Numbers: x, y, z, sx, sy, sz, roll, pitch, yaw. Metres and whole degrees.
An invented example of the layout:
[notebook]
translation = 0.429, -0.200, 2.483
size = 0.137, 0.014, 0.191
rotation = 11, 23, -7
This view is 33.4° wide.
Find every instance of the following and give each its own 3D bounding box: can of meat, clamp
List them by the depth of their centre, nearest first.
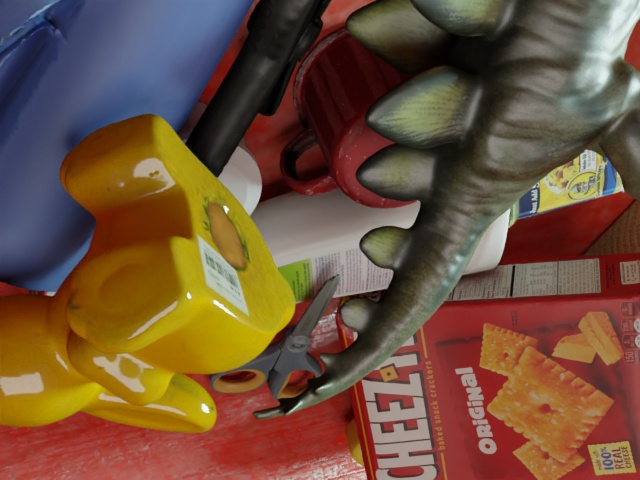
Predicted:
[clamp]
translation = -0.024, -0.107, 0.575
size = 0.039, 0.120, 0.172
rotation = 26, 131, -3
[can of meat]
translation = 0.155, -0.066, 0.715
size = 0.084, 0.057, 0.102
rotation = -15, 132, -6

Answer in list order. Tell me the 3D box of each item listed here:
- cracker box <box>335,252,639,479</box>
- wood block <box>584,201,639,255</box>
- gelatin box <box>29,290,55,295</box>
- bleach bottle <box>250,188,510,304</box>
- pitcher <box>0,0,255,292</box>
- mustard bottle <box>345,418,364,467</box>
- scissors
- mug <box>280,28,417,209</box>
[cracker box]
translation = 0.130, 0.102, 0.765
size = 0.214, 0.072, 0.164
rotation = -5, 114, 15
[wood block]
translation = 0.313, 0.051, 0.840
size = 0.205, 0.090, 0.091
rotation = 22, 120, -32
[gelatin box]
translation = -0.165, 0.019, 0.678
size = 0.030, 0.073, 0.089
rotation = 7, 128, -21
[bleach bottle]
translation = -0.005, 0.001, 0.715
size = 0.250, 0.068, 0.102
rotation = -12, 146, -5
[pitcher]
translation = -0.121, -0.098, 0.549
size = 0.144, 0.149, 0.243
rotation = 23, 117, -30
[mustard bottle]
translation = 0.110, 0.118, 0.857
size = 0.096, 0.058, 0.192
rotation = 25, 118, -26
[scissors]
translation = -0.036, 0.075, 0.764
size = 0.096, 0.016, 0.202
rotation = -2, 150, -2
[mug]
translation = 0.027, -0.068, 0.657
size = 0.117, 0.081, 0.093
rotation = -29, 132, 8
